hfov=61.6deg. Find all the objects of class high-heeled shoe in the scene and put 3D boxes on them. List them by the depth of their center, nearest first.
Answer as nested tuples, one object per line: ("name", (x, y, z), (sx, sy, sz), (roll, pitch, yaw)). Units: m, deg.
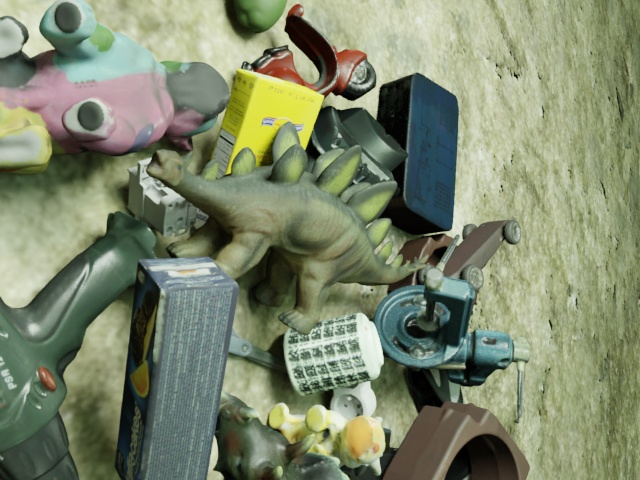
("high-heeled shoe", (0.179, 0.295, 0.812), (0.145, 0.086, 0.248), (22, 67, -36))

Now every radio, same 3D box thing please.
("radio", (0.149, -0.132, 0.833), (0.131, 0.073, 0.229), (17, 72, -41))

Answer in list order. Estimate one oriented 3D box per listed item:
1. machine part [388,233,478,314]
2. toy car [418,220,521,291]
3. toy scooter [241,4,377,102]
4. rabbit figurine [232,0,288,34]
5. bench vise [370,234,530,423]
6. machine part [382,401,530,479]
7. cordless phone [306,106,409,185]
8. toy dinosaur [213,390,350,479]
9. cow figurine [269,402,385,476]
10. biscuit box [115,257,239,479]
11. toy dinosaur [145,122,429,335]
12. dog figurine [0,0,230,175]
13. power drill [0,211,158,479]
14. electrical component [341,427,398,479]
("machine part", (0.180, 0.079, 0.851), (0.179, 0.056, 0.179), (5, 82, -43))
("toy car", (0.229, 0.025, 0.803), (0.202, 0.089, 0.053), (-35, 107, -40))
("toy scooter", (-0.030, -0.205, 0.648), (0.184, 0.075, 0.135), (-34, 98, -17))
("rabbit figurine", (-0.086, -0.333, 0.620), (0.159, 0.121, 0.170), (-55, 140, -41))
("bench vise", (0.164, 0.113, 0.687), (0.240, 0.224, 0.129), (79, 31, -52))
("machine part", (0.180, 0.334, 0.709), (0.200, 0.087, 0.201), (52, 60, -22))
("cordless phone", (0.024, -0.070, 0.713), (0.146, 0.089, 0.184), (37, 72, -36))
("toy dinosaur", (-0.069, 0.344, 0.484), (0.131, 0.192, 0.404), (16, 73, -40))
("cow figurine", (0.020, 0.227, 0.599), (0.098, 0.167, 0.068), (29, 61, -37))
("biscuit box", (-0.119, 0.116, 0.433), (0.063, 0.059, 0.202), (-1, 111, -37))
("toy dinosaur", (-0.001, -0.002, 0.588), (0.198, 0.105, 0.470), (-56, 144, 1))
("dog figurine", (-0.190, -0.121, 0.487), (0.219, 0.192, 0.108), (-29, 105, -78))
("power drill", (-0.210, 0.089, 0.462), (0.207, 0.086, 0.231), (-41, 114, -31))
("electrical component", (0.055, 0.311, 0.702), (0.114, 0.058, 0.134), (20, 72, -44))
